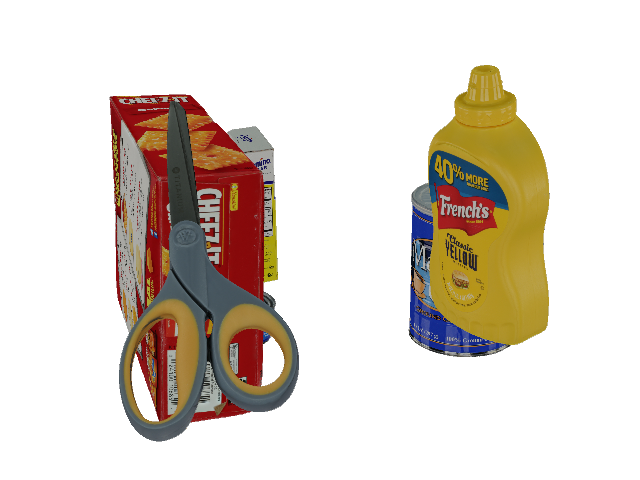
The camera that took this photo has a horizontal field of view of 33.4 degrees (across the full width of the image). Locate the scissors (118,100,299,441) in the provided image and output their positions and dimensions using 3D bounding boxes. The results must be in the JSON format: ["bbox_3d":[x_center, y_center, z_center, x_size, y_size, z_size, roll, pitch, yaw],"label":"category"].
[{"bbox_3d":[-0.051,0.009,0.550,0.096,0.201,0.016,6,-32,5],"label":"scissors"}]

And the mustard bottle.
[{"bbox_3d":[0.115,-0.028,0.741,0.058,0.192,0.096,-21,31,-28],"label":"mustard bottle"}]

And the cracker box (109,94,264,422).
[{"bbox_3d":[-0.096,0.001,0.731,0.072,0.164,0.214,-4,21,-17],"label":"cracker box"}]

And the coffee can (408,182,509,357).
[{"bbox_3d":[0.135,0.024,1.001,0.103,0.140,0.103,-1,22,0],"label":"coffee can"}]

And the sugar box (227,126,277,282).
[{"bbox_3d":[-0.085,-0.044,1.326,0.048,0.176,0.093,-10,25,-13],"label":"sugar box"}]

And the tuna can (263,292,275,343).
[{"bbox_3d":[-0.085,0.068,0.966,0.086,0.034,0.086,6,15,-2],"label":"tuna can"}]
